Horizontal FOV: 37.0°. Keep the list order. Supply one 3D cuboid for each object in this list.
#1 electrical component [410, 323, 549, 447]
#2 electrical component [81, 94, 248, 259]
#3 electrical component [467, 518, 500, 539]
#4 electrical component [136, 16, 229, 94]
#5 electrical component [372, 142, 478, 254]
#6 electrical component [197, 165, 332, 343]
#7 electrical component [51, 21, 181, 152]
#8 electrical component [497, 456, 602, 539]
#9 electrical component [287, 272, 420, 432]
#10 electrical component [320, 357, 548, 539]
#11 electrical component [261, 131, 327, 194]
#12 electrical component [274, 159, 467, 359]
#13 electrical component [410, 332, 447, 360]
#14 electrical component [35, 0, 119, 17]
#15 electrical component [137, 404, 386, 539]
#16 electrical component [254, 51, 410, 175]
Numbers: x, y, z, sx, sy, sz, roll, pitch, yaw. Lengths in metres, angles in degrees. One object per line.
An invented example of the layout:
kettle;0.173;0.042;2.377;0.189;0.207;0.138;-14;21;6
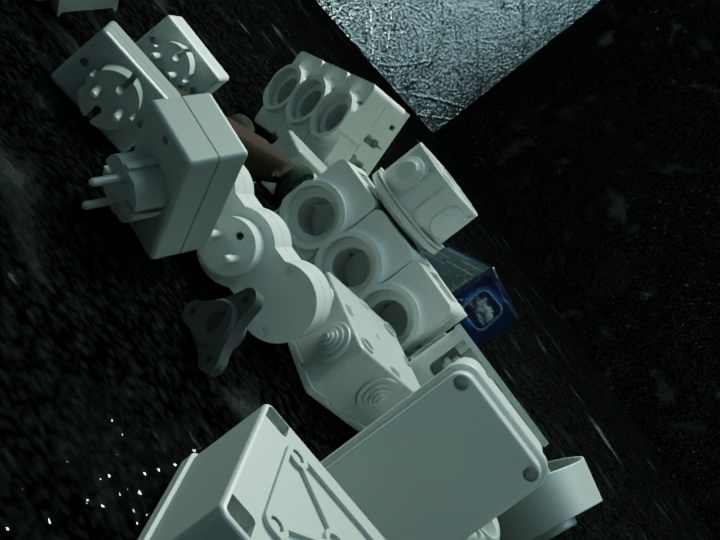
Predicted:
electrical component;0.085;0.107;0.855;0.105;0.060;0.186;54;0;8
electrical component;-0.115;-0.047;0.586;0.076;0.083;0.047;-15;61;-37
electrical component;0.065;0.176;0.665;0.079;0.044;0.077;58;12;25
electrical component;-0.150;-0.164;0.861;0.065;0.047;0.076;51;11;-6
electrical component;0.051;-0.056;0.847;0.080;0.051;0.080;50;11;-13
electrical component;-0.077;-0.015;0.669;0.138;0.052;0.074;54;11;6
electrical component;-0.154;-0.110;0.670;0.065;0.047;0.076;49;12;-19
electrical component;0.131;0.174;0.820;0.064;0.099;0.099;62;13;16
electrical component;-0.005;0.060;0.739;0.100;0.048;0.099;43;14;-40
electrical component;0.037;0.109;0.585;0.078;0.113;0.057;53;8;4
electrical component;-0.053;-0.074;0.974;0.066;0.047;0.076;43;14;-40
electrical component;0.000;0.000;0.841;0.150;0.089;0.062;55;11;15
electrical component;0.088;0.095;1.023;0.081;0.043;0.043;43;14;-39
electrical component;-0.197;-0.219;0.763;0.081;0.063;0.042;-15;60;-33
electrical component;-0.030;0.122;0.414;0.108;0.056;0.108;51;11;-8
electrical component;-0.034;-0.155;1.081;0.062;0.089;0.150;34;2;-40
